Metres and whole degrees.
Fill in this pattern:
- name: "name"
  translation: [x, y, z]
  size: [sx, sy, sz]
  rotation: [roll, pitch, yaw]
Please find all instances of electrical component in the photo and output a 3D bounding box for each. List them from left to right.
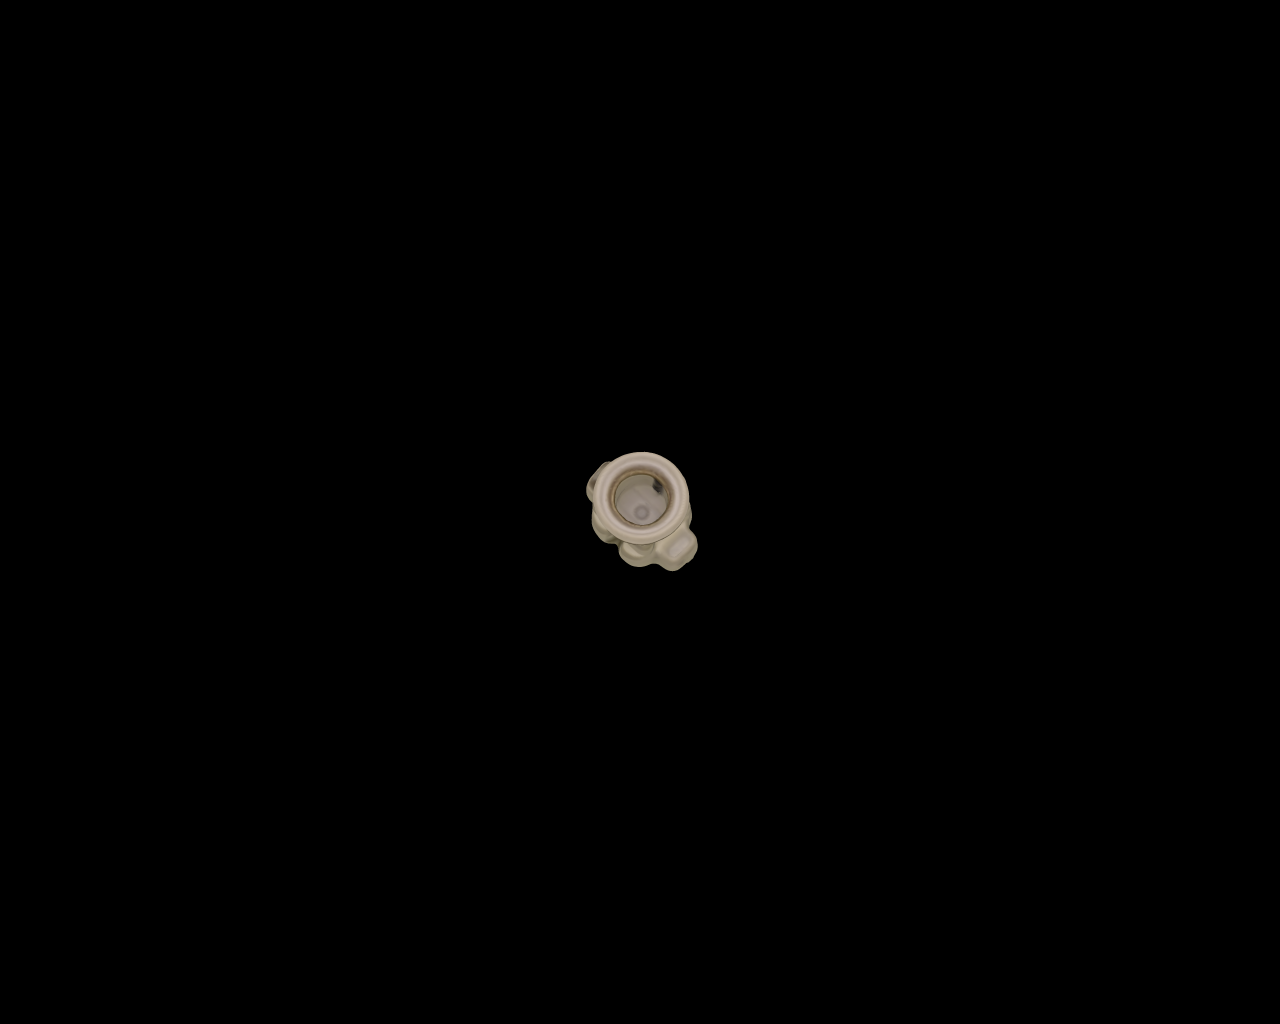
- name: "electrical component"
  translation: [0.001, -0.003, 0.650]
  size: [0.078, 0.058, 0.057]
  rotation: [43, -12, 11]
